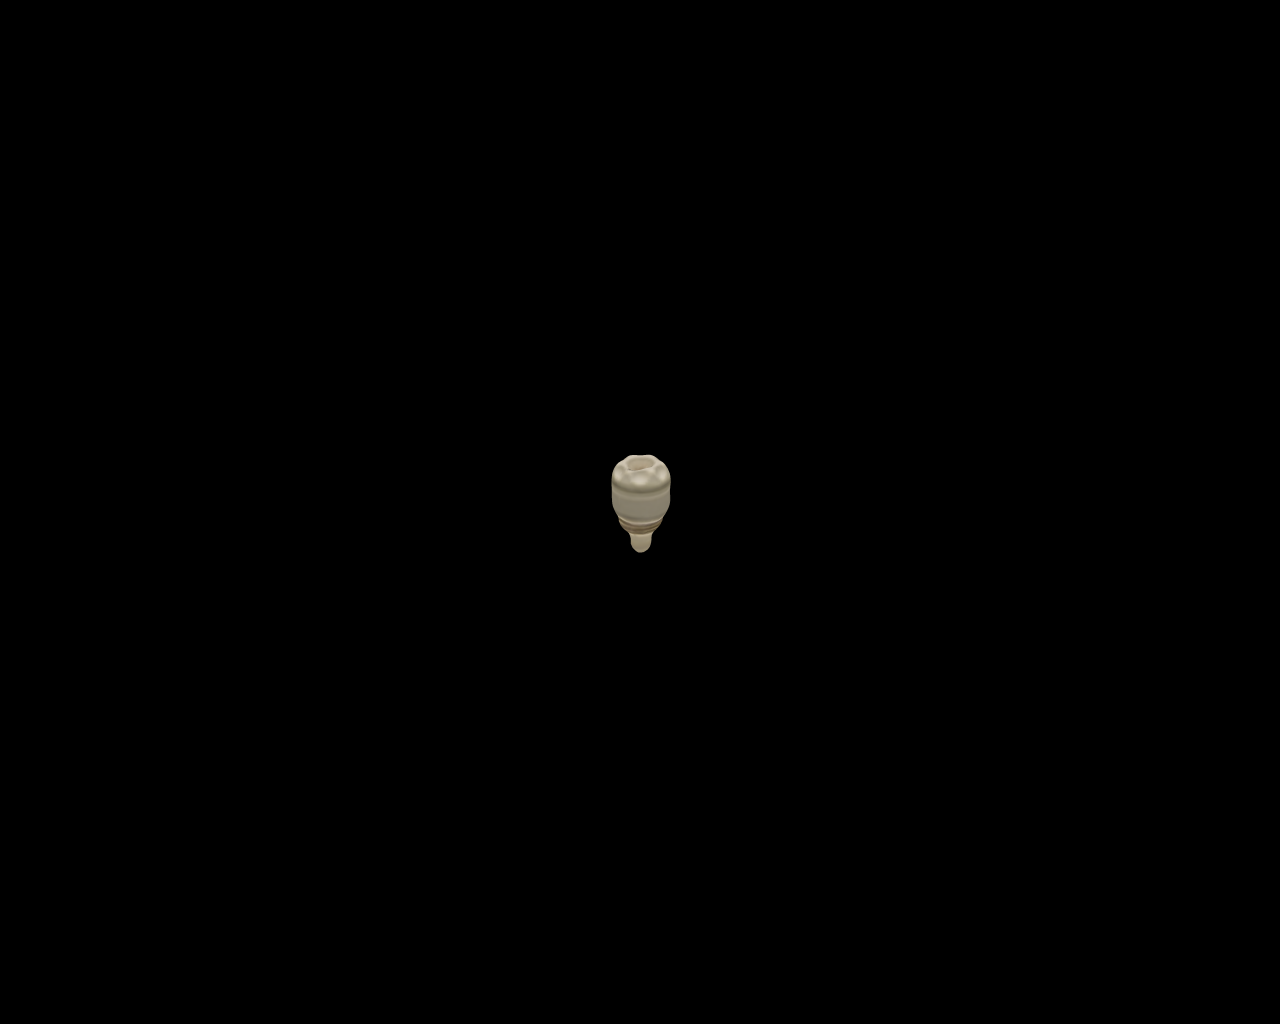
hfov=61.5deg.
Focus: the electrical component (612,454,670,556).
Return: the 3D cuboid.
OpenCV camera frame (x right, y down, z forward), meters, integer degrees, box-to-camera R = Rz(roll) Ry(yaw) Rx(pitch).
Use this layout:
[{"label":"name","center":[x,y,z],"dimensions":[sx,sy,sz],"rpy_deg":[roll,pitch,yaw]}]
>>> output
[{"label":"electrical component","center":[0.001,-0.003,0.650],"dimensions":[0.035,0.061,0.035],"rpy_deg":[0,27,0]}]
